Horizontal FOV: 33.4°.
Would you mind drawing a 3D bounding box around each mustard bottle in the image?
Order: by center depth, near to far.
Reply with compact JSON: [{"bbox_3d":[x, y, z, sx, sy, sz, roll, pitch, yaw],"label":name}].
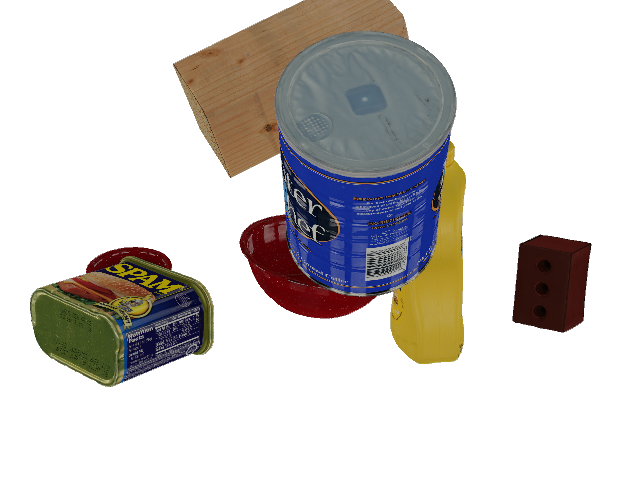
[{"bbox_3d":[0.085,-0.005,0.844,0.058,0.192,0.096,-4,26,-4],"label":"mustard bottle"}]

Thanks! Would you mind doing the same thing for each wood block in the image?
[{"bbox_3d":[-0.022,-0.160,1.026,0.206,0.090,0.091,-27,-41,-7],"label":"wood block"}]

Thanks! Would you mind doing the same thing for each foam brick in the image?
[{"bbox_3d":[0.214,0.039,0.986,0.053,0.078,0.051,11,17,32],"label":"foam brick"}]

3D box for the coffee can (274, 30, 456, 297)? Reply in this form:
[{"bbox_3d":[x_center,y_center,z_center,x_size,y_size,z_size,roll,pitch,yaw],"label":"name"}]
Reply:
[{"bbox_3d":[0.026,-0.043,0.657,0.103,0.103,0.140,0,-32,1],"label":"coffee can"}]

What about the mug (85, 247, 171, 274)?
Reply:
[{"bbox_3d":[-0.218,0.060,1.193,0.117,0.081,0.093,24,36,37],"label":"mug"}]

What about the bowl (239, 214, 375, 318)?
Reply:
[{"bbox_3d":[-0.003,0.031,1.057,0.162,0.055,0.162,7,26,-4],"label":"bowl"}]

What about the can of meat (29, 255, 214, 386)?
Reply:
[{"bbox_3d":[-0.140,0.055,0.744,0.102,0.057,0.083,17,24,38],"label":"can of meat"}]
